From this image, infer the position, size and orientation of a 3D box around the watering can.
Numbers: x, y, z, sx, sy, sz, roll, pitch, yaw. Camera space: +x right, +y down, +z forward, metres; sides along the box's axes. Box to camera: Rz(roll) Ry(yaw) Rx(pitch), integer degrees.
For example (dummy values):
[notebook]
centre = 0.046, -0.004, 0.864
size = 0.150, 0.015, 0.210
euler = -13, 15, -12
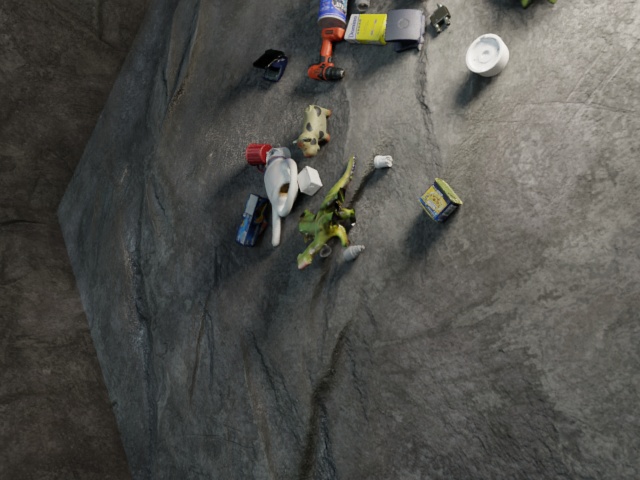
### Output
[watering can]
centre = -0.152, -0.163, 1.907
size = 0.229, 0.104, 0.340
euler = -113, 34, -45

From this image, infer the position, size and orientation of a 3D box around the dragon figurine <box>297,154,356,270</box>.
[dragon figurine]
centre = 0.005, -0.088, 1.742
size = 0.241, 0.121, 0.418
euler = -11, 56, 43
